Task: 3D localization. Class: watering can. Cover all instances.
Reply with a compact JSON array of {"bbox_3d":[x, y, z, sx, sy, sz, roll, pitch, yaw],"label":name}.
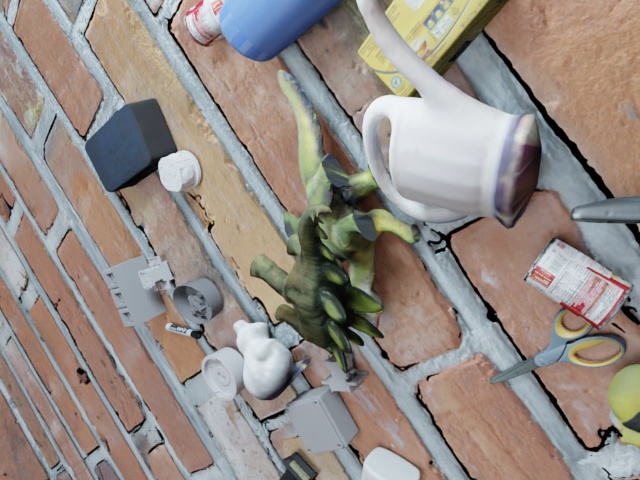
[{"bbox_3d":[0.148,-0.130,0.613,0.225,0.106,0.339,17,146,26],"label":"watering can"}]

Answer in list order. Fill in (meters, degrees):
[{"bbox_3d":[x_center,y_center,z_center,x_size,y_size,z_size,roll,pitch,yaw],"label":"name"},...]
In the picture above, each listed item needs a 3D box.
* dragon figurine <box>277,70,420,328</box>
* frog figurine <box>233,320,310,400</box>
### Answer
[{"bbox_3d":[0.003,-0.041,0.823,0.239,0.124,0.412,-37,82,50],"label":"dragon figurine"},{"bbox_3d":[-0.119,0.228,1.011,0.160,0.125,0.135,43,149,3],"label":"frog figurine"}]
